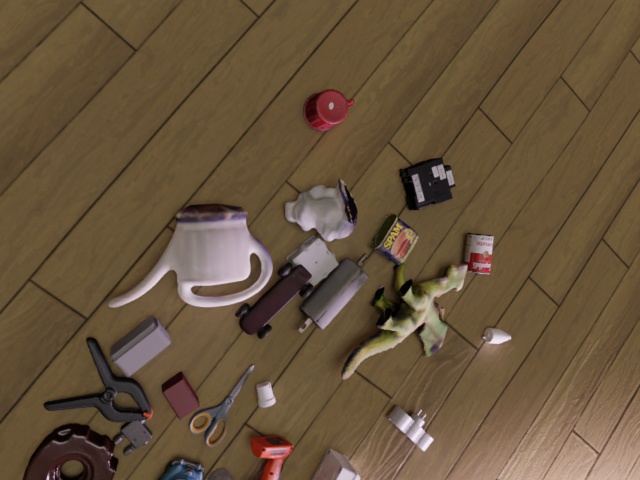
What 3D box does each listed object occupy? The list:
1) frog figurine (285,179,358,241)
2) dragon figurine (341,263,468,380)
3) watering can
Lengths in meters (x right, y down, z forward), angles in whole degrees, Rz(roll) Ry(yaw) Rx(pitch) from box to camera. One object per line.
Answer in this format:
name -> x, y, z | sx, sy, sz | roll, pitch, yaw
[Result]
frog figurine -> 0.004, -0.061, 1.210 | 0.158, 0.138, 0.123 | -18, -4, 18
dragon figurine -> 0.235, 0.213, 1.292 | 0.240, 0.413, 0.123 | 38, -9, -25
watering can -> -0.272, 0.036, 1.104 | 0.348, 0.224, 0.104 | -4, 2, -19
